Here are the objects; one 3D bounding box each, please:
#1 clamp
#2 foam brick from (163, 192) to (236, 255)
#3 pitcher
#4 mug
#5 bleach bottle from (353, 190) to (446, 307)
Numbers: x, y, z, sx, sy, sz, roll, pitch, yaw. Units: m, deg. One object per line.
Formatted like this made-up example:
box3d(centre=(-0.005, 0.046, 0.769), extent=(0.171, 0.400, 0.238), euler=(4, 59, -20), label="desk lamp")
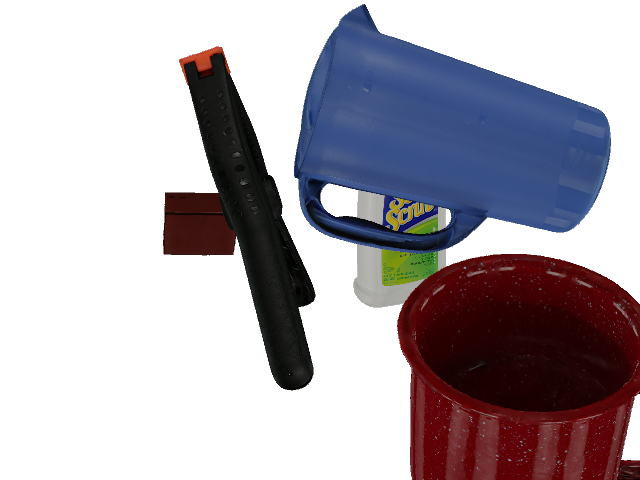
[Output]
box3d(centre=(-0.043, -0.021, 0.697), extent=(0.036, 0.210, 0.164), euler=(-17, 8, 4), label="clamp")
box3d(centre=(-0.131, -0.018, 1.153), extent=(0.078, 0.051, 0.053), euler=(1, 27, -8), label="foam brick")
box3d(centre=(0.102, -0.076, 0.872), extent=(0.242, 0.149, 0.145), euler=(15, 40, -6), label="pitcher")
box3d(centre=(0.087, 0.066, 0.407), extent=(0.117, 0.081, 0.093), euler=(6, 36, 11), label="mug")
box3d(centre=(0.079, -0.060, 1.120), extent=(0.102, 0.251, 0.068), euler=(-10, 22, -14), label="bleach bottle")
